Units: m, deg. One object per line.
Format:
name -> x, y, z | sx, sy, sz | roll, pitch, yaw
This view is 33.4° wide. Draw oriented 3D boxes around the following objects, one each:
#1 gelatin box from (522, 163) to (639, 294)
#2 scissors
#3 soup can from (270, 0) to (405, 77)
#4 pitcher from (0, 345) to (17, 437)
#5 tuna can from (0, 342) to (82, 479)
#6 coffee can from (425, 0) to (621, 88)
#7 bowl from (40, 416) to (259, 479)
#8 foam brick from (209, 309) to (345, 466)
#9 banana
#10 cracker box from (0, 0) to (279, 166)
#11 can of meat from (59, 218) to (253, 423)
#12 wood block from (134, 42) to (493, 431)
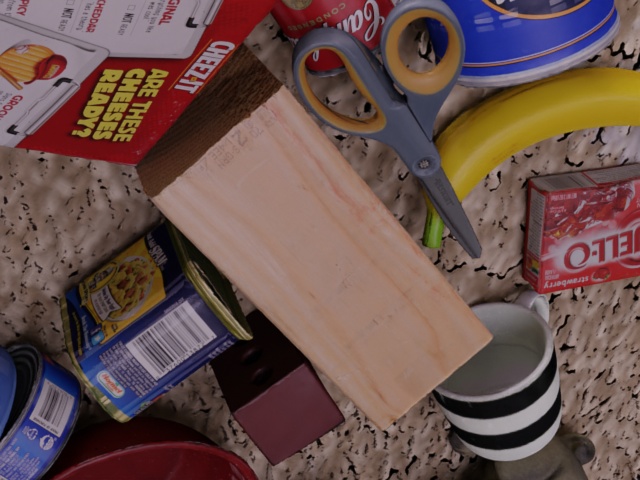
gelatin box -> 0.180, -0.008, 0.703 | 0.089, 0.030, 0.073 | -8, 116, -15
scissors -> 0.067, -0.059, 0.580 | 0.096, 0.016, 0.201 | -36, 132, 22
soup can -> -0.005, -0.145, 0.553 | 0.068, 0.068, 0.102 | -37, 120, -1
pitcher -> -0.263, 0.037, 0.506 | 0.242, 0.149, 0.145 | 41, 84, -33
tuna can -> -0.173, 0.102, 0.596 | 0.086, 0.086, 0.033 | -46, 121, 4
coffee can -> 0.093, -0.165, 0.559 | 0.102, 0.103, 0.140 | -25, 119, -8
bowl -> -0.119, 0.157, 0.644 | 0.162, 0.055, 0.162 | -14, 134, -15
foam brick -> -0.029, 0.086, 0.644 | 0.053, 0.078, 0.051 | -34, 121, -3
banana -> 0.138, -0.068, 0.658 | 0.197, 0.037, 0.069 | -26, 123, -7
cracker box -> -0.138, -0.115, 0.451 | 0.213, 0.072, 0.164 | 6, 146, -40
can of meat -> -0.093, 0.041, 0.588 | 0.084, 0.102, 0.057 | -36, 119, 1
wood block -> -0.005, 0.001, 0.607 | 0.090, 0.091, 0.206 | -41, 121, 2
